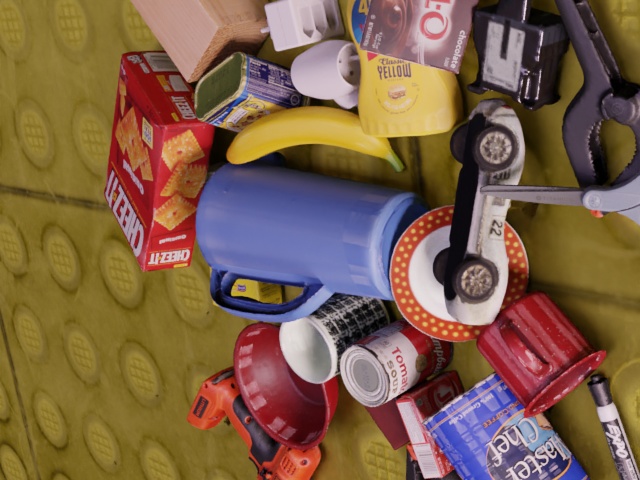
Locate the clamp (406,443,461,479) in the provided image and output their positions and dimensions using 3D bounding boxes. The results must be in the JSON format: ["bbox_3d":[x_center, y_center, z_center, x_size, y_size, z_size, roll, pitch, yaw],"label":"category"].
[{"bbox_3d":[0.143,0.297,1.149,0.120,0.039,0.171,-12,98,48],"label":"clamp"}]

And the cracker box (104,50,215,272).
[{"bbox_3d":[-0.198,-0.095,1.280,0.164,0.072,0.214,56,142,41],"label":"cracker box"}]

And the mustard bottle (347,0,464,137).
[{"bbox_3d":[0.074,-0.193,0.978,0.096,0.058,0.191,0,107,30],"label":"mustard bottle"}]

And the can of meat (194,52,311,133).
[{"bbox_3d":[-0.073,-0.151,1.127,0.102,0.083,0.057,-26,59,48],"label":"can of meat"}]

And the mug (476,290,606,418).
[{"bbox_3d":[0.190,0.099,0.953,0.093,0.117,0.081,-45,66,16],"label":"mug"}]

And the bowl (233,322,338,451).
[{"bbox_3d":[-0.030,0.164,1.263,0.162,0.055,0.162,23,123,39],"label":"bowl"}]

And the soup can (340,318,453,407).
[{"bbox_3d":[0.078,0.121,1.089,0.069,0.102,0.068,22,122,40],"label":"soup can"}]

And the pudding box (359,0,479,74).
[{"bbox_3d":[0.090,-0.209,0.917,0.090,0.039,0.113,14,107,0],"label":"pudding box"}]

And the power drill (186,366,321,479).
[{"bbox_3d":[-0.091,0.271,1.380,0.188,0.057,0.185,44,131,20],"label":"power drill"}]

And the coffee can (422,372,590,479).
[{"bbox_3d":[0.179,0.204,1.018,0.140,0.102,0.103,55,139,13],"label":"coffee can"}]

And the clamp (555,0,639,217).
[{"bbox_3d":[0.236,-0.118,0.851,0.165,0.036,0.210,30,130,25],"label":"clamp"}]

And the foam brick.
[{"bbox_3d":[0.088,0.175,1.142,0.078,0.052,0.051,56,138,14],"label":"foam brick"}]

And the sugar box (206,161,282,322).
[{"bbox_3d":[-0.093,0.001,1.263,0.093,0.048,0.176,15,120,43],"label":"sugar box"}]

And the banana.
[{"bbox_3d":[-0.013,-0.103,1.084,0.198,0.037,0.069,6,116,24],"label":"banana"}]

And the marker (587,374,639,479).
[{"bbox_3d":[0.270,0.179,0.972,0.020,0.020,0.121,-15,96,50],"label":"marker"}]

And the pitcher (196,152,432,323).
[{"bbox_3d":[-0.007,0.001,1.101,0.243,0.144,0.149,10,115,42],"label":"pitcher"}]

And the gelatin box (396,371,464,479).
[{"bbox_3d":[0.124,0.188,1.093,0.030,0.073,0.089,-17,94,49],"label":"gelatin box"}]

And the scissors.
[{"bbox_3d":[0.233,-0.048,0.853,0.202,0.016,0.096,19,125,15],"label":"scissors"}]

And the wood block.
[{"bbox_3d":[-0.148,-0.284,1.156,0.206,0.090,0.091,55,138,15],"label":"wood block"}]
